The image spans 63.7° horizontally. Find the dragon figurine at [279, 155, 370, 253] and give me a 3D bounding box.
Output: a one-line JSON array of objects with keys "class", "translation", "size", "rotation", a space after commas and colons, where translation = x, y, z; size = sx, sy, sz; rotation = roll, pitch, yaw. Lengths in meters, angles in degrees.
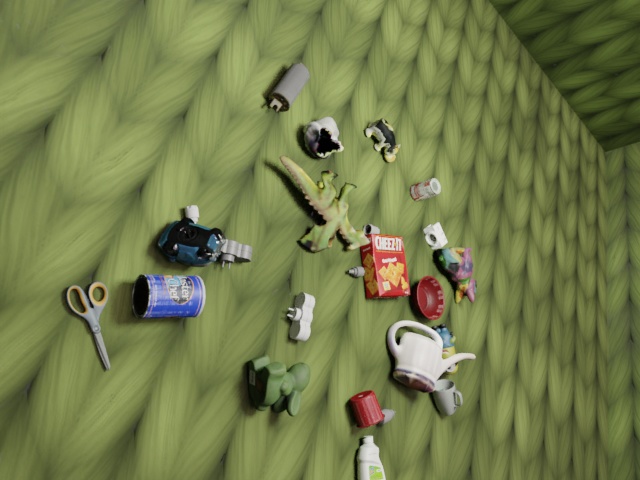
[{"class": "dragon figurine", "translation": [0.005, -0.082, 1.622], "size": [0.407, 0.121, 0.246], "rotation": [23, 70, -33]}]

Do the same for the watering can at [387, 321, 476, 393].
[{"class": "watering can", "translation": [0.375, 0.413, 1.756], "size": [0.346, 0.102, 0.229], "rotation": [26, 59, -10]}]

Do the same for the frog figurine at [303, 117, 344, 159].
[{"class": "frog figurine", "translation": [0.004, -0.350, 1.721], "size": [0.136, 0.121, 0.163], "rotation": [21, 28, -27]}]
